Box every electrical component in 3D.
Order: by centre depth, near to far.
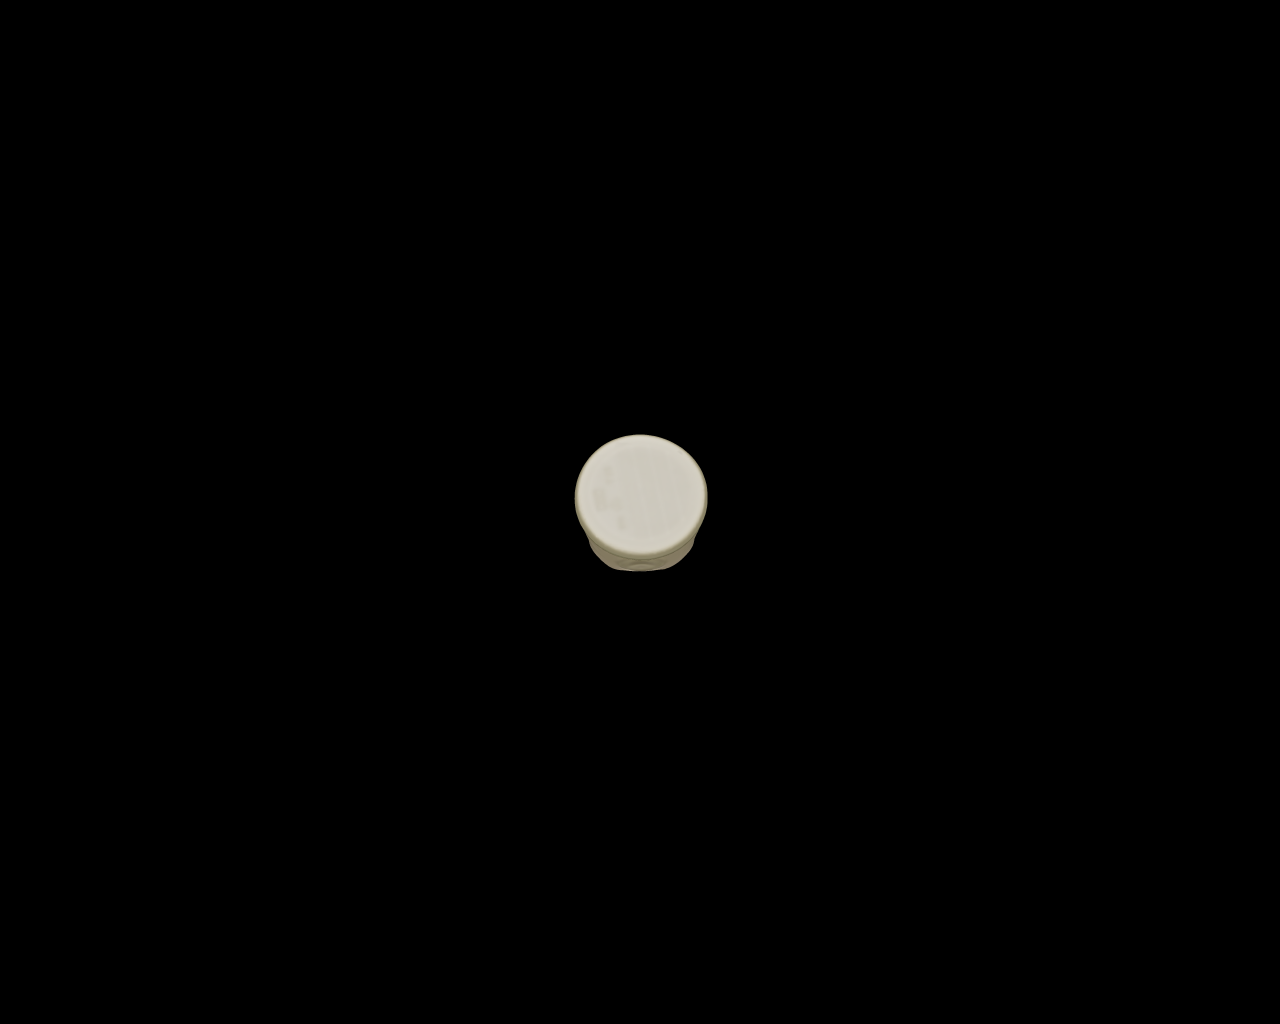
[{"bbox_3d":[0.001,-0.003,0.650,0.080,0.080,0.051,0,-21,0],"label":"electrical component"}]
